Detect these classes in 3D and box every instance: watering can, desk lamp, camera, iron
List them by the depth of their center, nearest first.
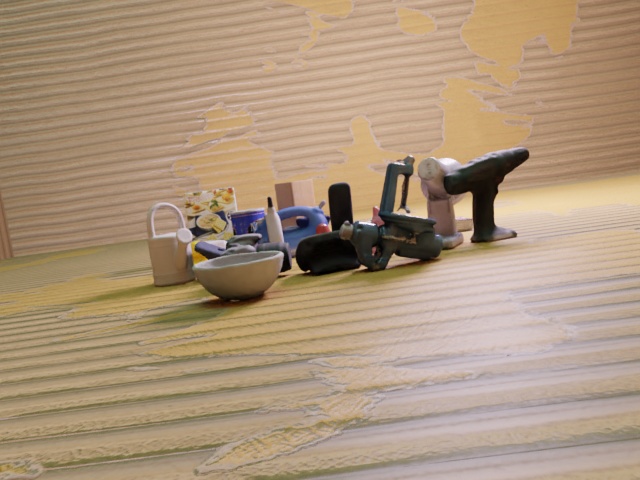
[{"bbox_3d":[-0.134,0.036,1.241,0.136,0.101,0.143,-8,6,3],"label":"camera"},{"bbox_3d":[-0.355,0.006,1.370,0.172,0.194,0.101,-5,7,30],"label":"watering can"},{"bbox_3d":[0.292,-0.095,1.390,0.117,0.213,0.204,-5,6,26],"label":"desk lamp"},{"bbox_3d":[-0.089,-0.026,1.591,0.258,0.141,0.118,-8,6,-2],"label":"iron"}]

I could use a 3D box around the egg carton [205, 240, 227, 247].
[{"bbox_3d":[-0.327,0.041,1.616,0.151,0.069,0.107,-11,7,-32],"label":"egg carton"}]

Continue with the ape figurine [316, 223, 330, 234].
[{"bbox_3d":[0.013,0.005,1.391,0.078,0.092,0.076,-9,6,-14],"label":"ape figurine"}]

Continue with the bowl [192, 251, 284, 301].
[{"bbox_3d":[-0.145,0.069,1.052,0.167,0.075,0.167,-8,6,1],"label":"bowl"}]

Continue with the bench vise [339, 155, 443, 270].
[{"bbox_3d":[0.145,-0.055,1.159,0.208,0.220,0.121,-11,7,-30],"label":"bench vise"}]

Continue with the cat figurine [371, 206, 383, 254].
[{"bbox_3d":[0.135,-0.023,1.369,0.127,0.118,0.067,-2,8,45],"label":"cat figurine"}]

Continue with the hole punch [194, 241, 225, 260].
[{"bbox_3d":[-0.243,0.043,1.370,0.101,0.091,0.108,-8,6,-1],"label":"hole punch"}]

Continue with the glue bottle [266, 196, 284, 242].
[{"bbox_3d":[-0.118,-0.027,1.477,0.037,0.173,0.078,-9,6,-11],"label":"glue bottle"}]

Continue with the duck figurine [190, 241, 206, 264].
[{"bbox_3d":[-0.316,0.046,1.467,0.104,0.086,0.077,-9,6,-10],"label":"duck figurine"}]

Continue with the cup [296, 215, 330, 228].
[{"bbox_3d":[-0.012,-0.026,1.724,0.118,0.095,0.091,-13,8,-41],"label":"cup"}]

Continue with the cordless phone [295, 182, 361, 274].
[{"bbox_3d":[0.015,-0.026,1.227,0.148,0.185,0.094,-10,6,-22],"label":"cordless phone"}]

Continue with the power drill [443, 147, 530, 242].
[{"bbox_3d":[0.407,-0.106,1.363,0.230,0.208,0.075,-10,6,-18],"label":"power drill"}]
